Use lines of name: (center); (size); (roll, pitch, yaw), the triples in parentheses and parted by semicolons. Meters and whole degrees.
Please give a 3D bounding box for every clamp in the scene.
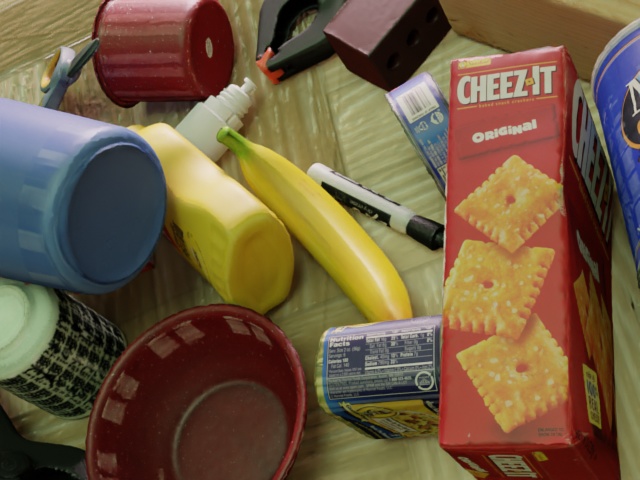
clamp: (-0.220, 0.167, 0.715); (0.210, 0.036, 0.164); (25, 36, 16)
clamp: (0.001, -0.203, 0.833); (0.171, 0.039, 0.120); (-46, 54, 0)

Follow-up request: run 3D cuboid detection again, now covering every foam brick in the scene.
foam brick: (0.051, -0.157, 0.777); (0.051, 0.053, 0.078); (38, 87, 34)

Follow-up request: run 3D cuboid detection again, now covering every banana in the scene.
banana: (0.003, -0.001, 0.717); (0.198, 0.069, 0.037); (46, 111, 24)

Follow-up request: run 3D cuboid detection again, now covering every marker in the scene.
marker: (0.039, -0.023, 0.738); (0.121, 0.020, 0.020); (29, 81, 34)

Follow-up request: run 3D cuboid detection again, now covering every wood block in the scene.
wood block: (0.181, -0.165, 0.693); (0.206, 0.090, 0.090); (29, 80, 34)

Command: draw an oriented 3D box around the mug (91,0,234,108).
mug: (-0.117, -0.160, 0.845); (0.082, 0.093, 0.117); (3, 52, 22)

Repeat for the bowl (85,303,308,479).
bowl: (-0.071, 0.125, 0.696); (0.162, 0.055, 0.162); (-12, 59, 21)

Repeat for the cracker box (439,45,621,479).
cracker box: (0.121, 0.029, 0.584); (0.072, 0.164, 0.213); (-4, 65, 22)

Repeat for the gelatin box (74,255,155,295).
gelatin box: (-0.168, -0.010, 0.828); (0.073, 0.030, 0.089); (-18, 60, 18)

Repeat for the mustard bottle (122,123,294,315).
mustard bottle: (-0.097, -0.030, 0.762); (0.058, 0.096, 0.192); (-35, 52, -19)

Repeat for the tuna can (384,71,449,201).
tuna can: (0.078, -0.067, 0.700); (0.034, 0.086, 0.086); (-30, 56, 8)

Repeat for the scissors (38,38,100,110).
scissors: (-0.207, -0.116, 0.848); (0.096, 0.016, 0.202); (-69, 22, 3)

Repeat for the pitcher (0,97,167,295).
pitcher: (-0.220, -0.037, 0.735); (0.243, 0.145, 0.149); (12, 44, 32)

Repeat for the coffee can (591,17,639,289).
coffee can: (0.206, -0.042, 0.561); (0.103, 0.102, 0.140); (-16, 49, 19)

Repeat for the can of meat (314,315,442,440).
can of meat: (0.055, 0.083, 0.629); (0.084, 0.102, 0.057); (-9, 63, 25)
